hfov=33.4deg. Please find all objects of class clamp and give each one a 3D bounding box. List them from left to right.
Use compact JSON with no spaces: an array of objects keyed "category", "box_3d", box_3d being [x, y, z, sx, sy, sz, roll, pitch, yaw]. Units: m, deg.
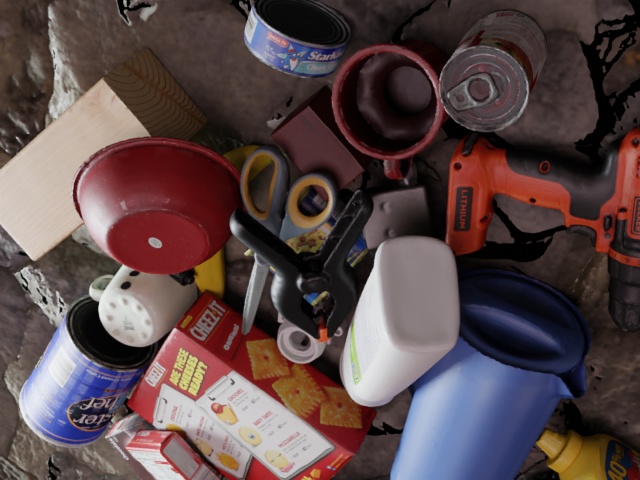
[{"category":"clamp","box_3d":[0.002,0.022,0.936,0.120,0.039,0.171,-11,137,11]}]

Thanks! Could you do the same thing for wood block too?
[{"category":"wood block","box_3d":[-0.219,-0.079,1.013,0.206,0.090,0.091,-33,102,32]}]

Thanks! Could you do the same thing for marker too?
[{"category":"marker","box_3d":[-0.172,0.011,1.066,0.121,0.020,0.020,32,126,23]}]

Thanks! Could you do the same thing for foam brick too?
[{"category":"foam brick","box_3d":[0.005,-0.086,0.943,0.053,0.051,0.078,-35,101,31]}]

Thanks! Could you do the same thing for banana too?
[{"category":"banana","box_3d":[-0.093,-0.022,1.026,0.069,0.037,0.198,31,124,3]}]

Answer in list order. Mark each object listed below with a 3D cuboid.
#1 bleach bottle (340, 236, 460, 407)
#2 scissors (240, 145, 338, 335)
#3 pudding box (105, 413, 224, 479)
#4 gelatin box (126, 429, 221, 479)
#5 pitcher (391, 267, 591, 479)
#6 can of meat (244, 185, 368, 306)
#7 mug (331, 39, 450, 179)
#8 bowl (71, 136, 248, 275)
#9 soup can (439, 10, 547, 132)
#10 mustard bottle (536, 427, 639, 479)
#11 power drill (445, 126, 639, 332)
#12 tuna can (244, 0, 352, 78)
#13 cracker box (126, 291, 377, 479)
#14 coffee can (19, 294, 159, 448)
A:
[{"category":"bleach bottle","box_3d":[0.058,0.086,0.957,0.068,0.102,0.251,1,160,-10]},{"category":"scissors","box_3d":[-0.031,0.009,0.961,0.096,0.016,0.202,7,121,14]},{"category":"pudding box","box_3d":[-0.171,0.239,1.199,0.090,0.039,0.113,-27,105,31]},{"category":"gelatin box","box_3d":[-0.153,0.238,1.130,0.073,0.030,0.089,-10,125,52]},{"category":"pitcher","box_3d":[0.138,0.149,0.986,0.145,0.149,0.243,13,126,-4]},{"category":"can of meat","box_3d":[-0.006,0.001,0.993,0.084,0.057,0.102,40,124,-5]},{"category":"mug","box_3d":[0.067,-0.108,0.879,0.093,0.081,0.117,4,109,21]},{"category":"bowl","box_3d":[-0.143,-0.018,0.953,0.162,0.055,0.162,-1,140,-1]},{"category":"soup can","box_3d":[0.137,-0.134,0.833,0.068,0.102,0.068,9,120,16]},{"category":"mustard bottle","box_3d":[0.283,0.233,0.983,0.191,0.096,0.058,33,125,2]},{"category":"power drill","box_3d":[0.203,-0.014,0.903,0.188,0.057,0.184,7,116,15]},{"category":"tuna can","box_3d":[-0.019,-0.171,0.885,0.086,0.086,0.034,27,126,5]},{"category":"cracker box","box_3d":[-0.073,0.172,1.094,0.213,0.072,0.164,36,135,0]},{"category":"coffee can","box_3d":[-0.247,0.140,1.136,0.103,0.102,0.140,36,124,-1]}]
